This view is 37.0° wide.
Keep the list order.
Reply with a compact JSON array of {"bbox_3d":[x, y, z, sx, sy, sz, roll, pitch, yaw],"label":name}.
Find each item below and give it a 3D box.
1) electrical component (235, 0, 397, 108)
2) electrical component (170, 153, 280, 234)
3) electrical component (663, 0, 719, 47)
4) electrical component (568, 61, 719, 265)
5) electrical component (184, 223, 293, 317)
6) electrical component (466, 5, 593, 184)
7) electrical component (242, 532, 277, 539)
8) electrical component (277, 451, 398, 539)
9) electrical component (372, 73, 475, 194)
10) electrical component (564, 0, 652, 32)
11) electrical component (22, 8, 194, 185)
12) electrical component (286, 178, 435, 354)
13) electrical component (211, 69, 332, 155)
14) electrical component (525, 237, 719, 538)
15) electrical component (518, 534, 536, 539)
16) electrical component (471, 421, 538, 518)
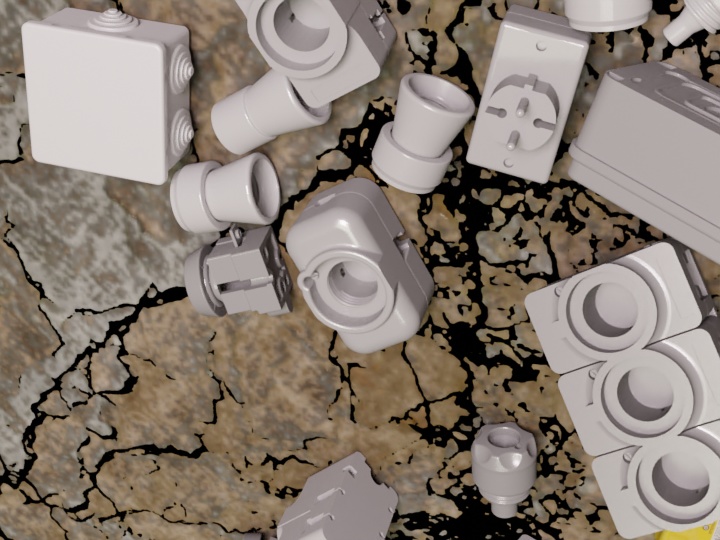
[{"bbox_3d":[-0.027,-0.141,0.585,0.050,0.055,0.089,-23,116,28],"label":"electrical component"},{"bbox_3d":[-0.083,-0.047,0.667,0.055,0.045,0.045,-7,116,21],"label":"electrical component"},{"bbox_3d":[0.181,-0.137,0.543,0.035,0.035,0.061,44,123,-9],"label":"electrical component"},{"bbox_3d":[0.173,-0.054,0.546,0.113,0.078,0.057,35,123,27],"label":"electrical component"},{"bbox_3d":[-0.080,0.004,0.694,0.055,0.048,0.066,-12,114,14],"label":"electrical component"},{"bbox_3d":[0.088,-0.087,0.574,0.047,0.075,0.083,17,122,8],"label":"electrical component"},{"bbox_3d":[-0.068,0.228,0.815,0.055,0.048,0.066,20,122,-3],"label":"electrical component"},{"bbox_3d":[-0.019,0.179,0.746,0.056,0.089,0.050,-33,105,29],"label":"electrical component"},{"bbox_3d":[0.035,-0.078,0.614,0.045,0.045,0.055,25,123,2],"label":"electrical component"},{"bbox_3d":[0.125,-0.153,0.544,0.045,0.045,0.055,1,119,17],"label":"electrical component"},{"bbox_3d":[-0.150,-0.107,0.652,0.100,0.048,0.099,11,121,11],"label":"electrical component"},{"bbox_3d":[0.000,0.000,0.659,0.054,0.059,0.095,-22,110,26],"label":"electrical component"},{"bbox_3d":[-0.055,-0.095,0.635,0.065,0.044,0.044,-21,110,31],"label":"electrical component"},{"bbox_3d":[0.167,0.066,0.612,0.089,0.062,0.150,-23,87,26],"label":"electrical component"},{"bbox_3d":[0.157,0.260,0.737,0.150,0.089,0.061,31,122,-1],"label":"electrical component"},{"bbox_3d":[0.096,0.136,0.715,0.043,0.043,0.062,4,120,15],"label":"electrical component"}]
